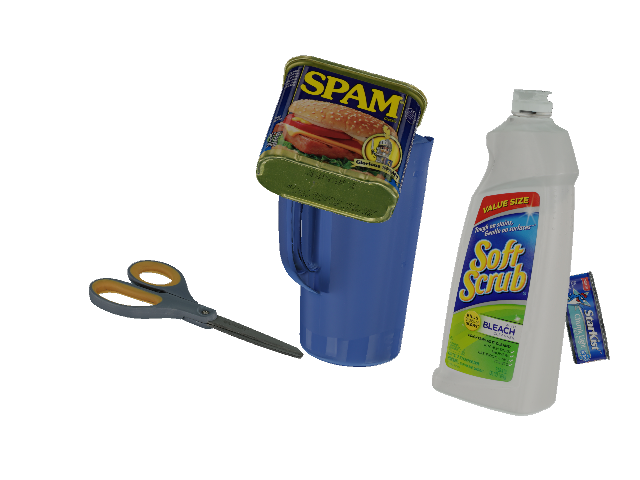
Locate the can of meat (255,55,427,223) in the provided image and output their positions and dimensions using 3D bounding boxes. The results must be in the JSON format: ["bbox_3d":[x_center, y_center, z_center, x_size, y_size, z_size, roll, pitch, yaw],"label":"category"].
[{"bbox_3d":[0.013,-0.068,0.725,0.102,0.084,0.057,16,-28,1],"label":"can of meat"}]

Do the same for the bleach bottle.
[{"bbox_3d":[0.150,0.006,0.851,0.103,0.251,0.067,13,15,41],"label":"bleach bottle"}]

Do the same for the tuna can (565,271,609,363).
[{"bbox_3d":[0.251,0.074,1.022,0.034,0.086,0.086,-12,-3,12],"label":"tuna can"}]

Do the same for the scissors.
[{"bbox_3d":[-0.104,0.057,0.947,0.202,0.016,0.096,12,28,7],"label":"scissors"}]

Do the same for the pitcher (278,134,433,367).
[{"bbox_3d":[0.031,0.003,1.097,0.149,0.243,0.145,5,14,1],"label":"pitcher"}]
